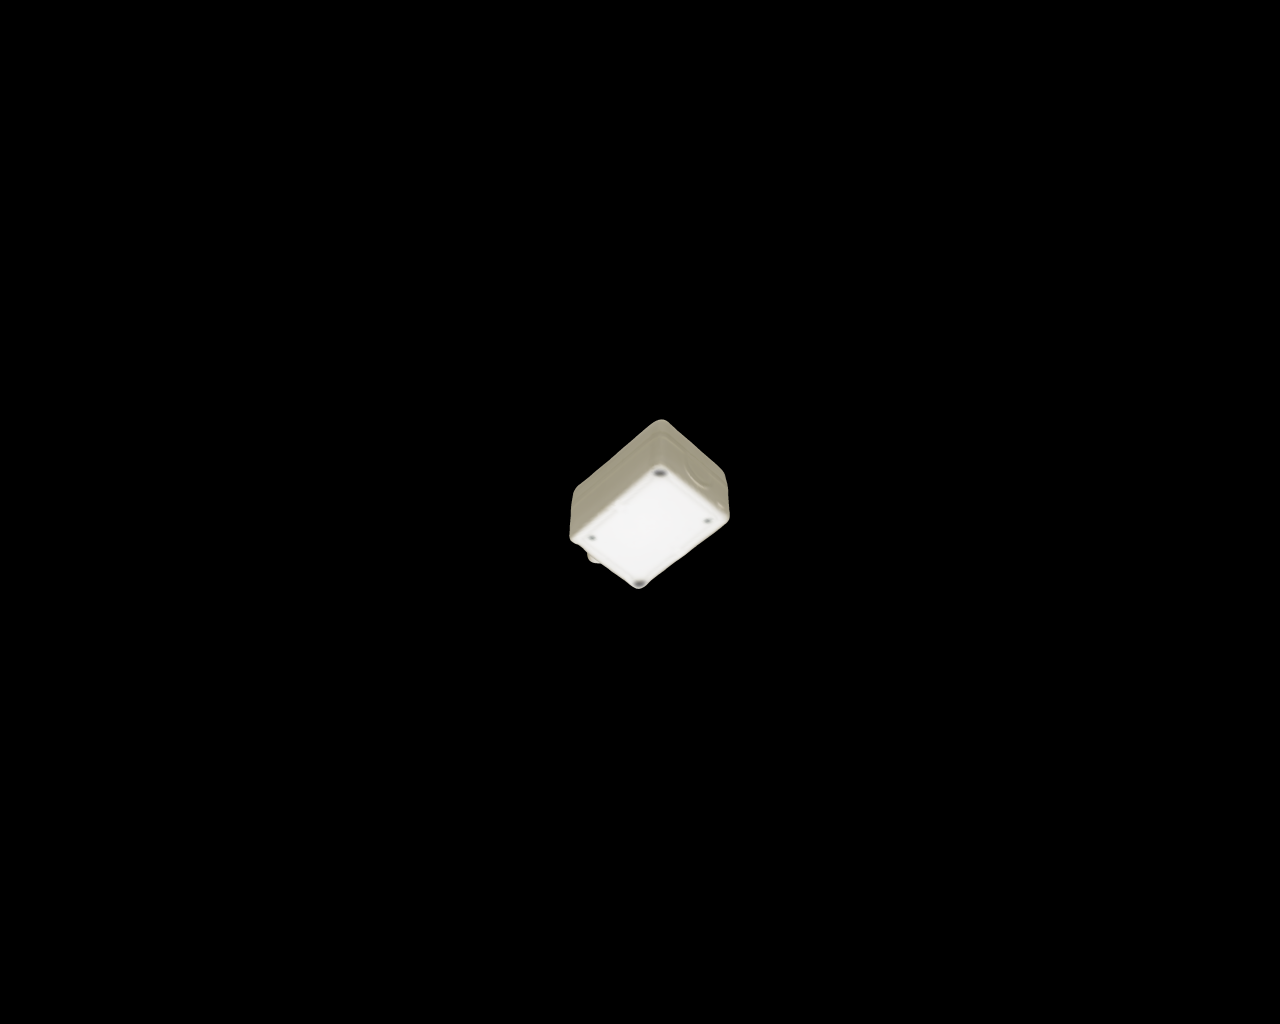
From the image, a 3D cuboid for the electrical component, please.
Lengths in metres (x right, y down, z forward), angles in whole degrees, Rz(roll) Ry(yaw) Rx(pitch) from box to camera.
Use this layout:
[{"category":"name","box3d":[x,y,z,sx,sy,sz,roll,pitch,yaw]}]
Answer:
[{"category":"electrical component","box3d":[0.001,-0.003,0.650,0.061,0.061,0.096,39,-62,-25]}]
